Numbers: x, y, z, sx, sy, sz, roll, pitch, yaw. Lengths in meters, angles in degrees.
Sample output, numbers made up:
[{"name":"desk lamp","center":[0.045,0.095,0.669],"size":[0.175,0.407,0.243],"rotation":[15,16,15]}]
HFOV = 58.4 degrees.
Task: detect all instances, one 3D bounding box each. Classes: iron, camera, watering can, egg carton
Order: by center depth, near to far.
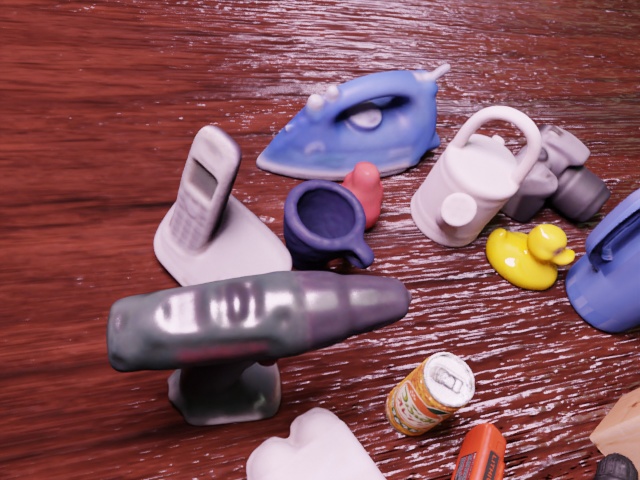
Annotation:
[{"name":"egg carton","center":[0.007,0.233,0.508],"size":[0.107,0.069,0.150],"rotation":[-29,71,-31]},{"name":"watering can","center":[0.192,-0.076,0.695],"size":[0.101,0.194,0.173],"rotation":[16,54,-7]},{"name":"iron","center":[0.049,-0.160,0.735],"size":[0.259,0.141,0.118],"rotation":[-16,64,-26]},{"name":"camera","center":[0.335,-0.084,0.807],"size":[0.136,0.100,0.143],"rotation":[41,55,10]}]

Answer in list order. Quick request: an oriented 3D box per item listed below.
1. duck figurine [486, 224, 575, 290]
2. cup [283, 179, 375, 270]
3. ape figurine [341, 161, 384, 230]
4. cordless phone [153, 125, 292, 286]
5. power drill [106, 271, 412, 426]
[{"name":"duck figurine","center":[0.273,0.010,0.733],"size":[0.104,0.086,0.077],"rotation":[29,54,2]},{"name":"cup","center":[0.006,0.002,0.643],"size":[0.117,0.095,0.092],"rotation":[43,55,12]},{"name":"ape figurine","center":[0.049,-0.060,0.701],"size":[0.078,0.092,0.076],"rotation":[-6,60,-22]},{"name":"cordless phone","center":[-0.089,-0.012,0.565],"size":[0.147,0.185,0.094],"rotation":[39,55,9]},{"name":"power drill","center":[-0.059,0.092,0.492],"size":[0.230,0.208,0.075],"rotation":[-1,58,-19]}]
